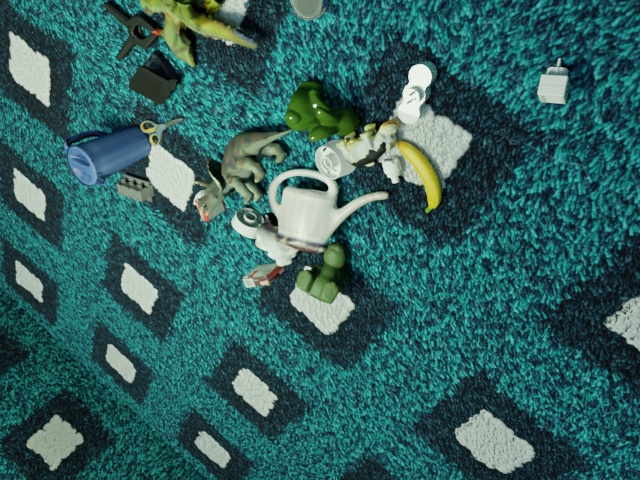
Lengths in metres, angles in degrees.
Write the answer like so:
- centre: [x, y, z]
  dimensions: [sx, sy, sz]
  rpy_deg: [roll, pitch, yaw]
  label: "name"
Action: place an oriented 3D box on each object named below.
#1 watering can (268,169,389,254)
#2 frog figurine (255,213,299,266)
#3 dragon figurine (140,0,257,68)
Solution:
- centre: [0.004, -0.070, 1.386]
  dimensions: [0.349, 0.104, 0.223]
  rpy_deg: [14, 98, 24]
  label: "watering can"
- centre: [-0.126, 0.015, 1.537]
  dimensions: [0.137, 0.125, 0.156]
  rpy_deg: [8, 115, -1]
  label: "frog figurine"
- centre: [-0.340, -0.564, 1.365]
  dimensions: [0.412, 0.124, 0.238]
  rpy_deg: [44, 150, 6]
  label: "dragon figurine"
